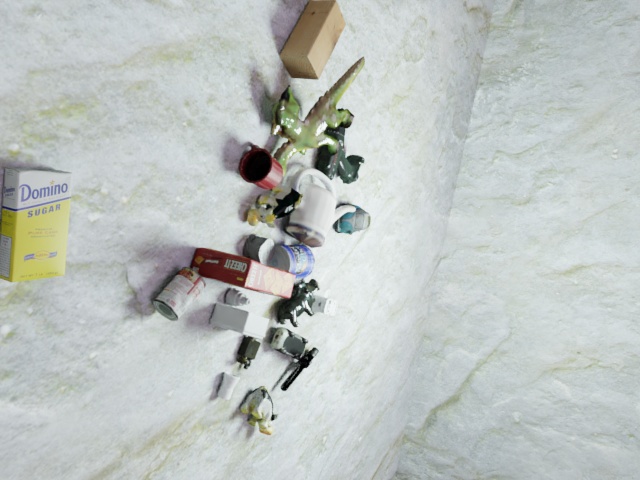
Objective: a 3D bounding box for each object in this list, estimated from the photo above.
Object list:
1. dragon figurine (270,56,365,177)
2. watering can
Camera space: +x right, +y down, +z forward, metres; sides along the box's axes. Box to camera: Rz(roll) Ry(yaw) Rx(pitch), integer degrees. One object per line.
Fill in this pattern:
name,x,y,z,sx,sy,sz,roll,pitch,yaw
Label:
dragon figurine,-0.029,-0.337,1.380,0.123,0.407,0.242,31,12,30
watering can,0.005,-0.079,1.578,0.104,0.227,0.343,6,-17,36
